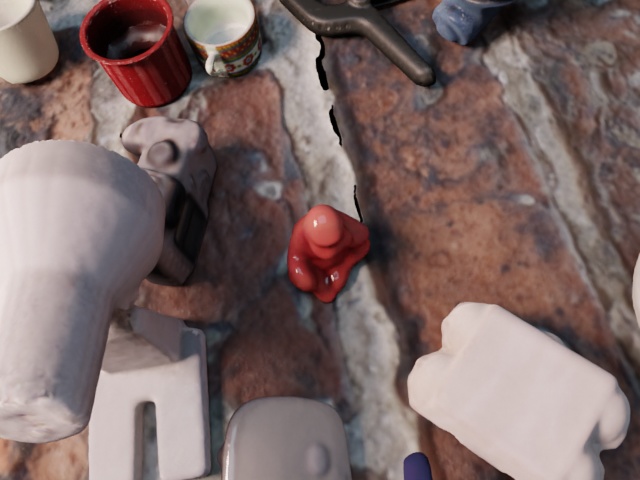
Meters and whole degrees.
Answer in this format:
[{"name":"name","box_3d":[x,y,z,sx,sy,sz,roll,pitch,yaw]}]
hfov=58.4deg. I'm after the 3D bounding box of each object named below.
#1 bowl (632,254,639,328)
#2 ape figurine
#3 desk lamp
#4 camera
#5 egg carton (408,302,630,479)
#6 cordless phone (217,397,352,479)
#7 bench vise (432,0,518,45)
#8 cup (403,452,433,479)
[{"name":"bowl","box_3d":[0.314,0.056,0.432,0.167,0.075,0.167,-2,67,6]},{"name":"ape figurine","box_3d":[0.004,0.002,0.480,0.078,0.092,0.076,-18,67,-1]},{"name":"desk lamp","box_3d":[-0.153,0.065,0.405,0.118,0.214,0.203,-11,67,2]},{"name":"camera","box_3d":[-0.177,-0.043,0.514,0.136,0.101,0.143,6,68,9]},{"name":"egg carton","box_3d":[0.147,0.117,0.428,0.150,0.069,0.107,32,74,17]},{"name":"cordless phone","box_3d":[-0.029,0.170,0.363,0.094,0.185,0.147,-8,67,3]},{"name":"bench vise","box_3d":[0.183,-0.315,0.522,0.121,0.220,0.207,26,73,16]},{"name":"cup","box_3d":[0.067,0.207,0.386,0.091,0.095,0.118,-4,67,5]}]
